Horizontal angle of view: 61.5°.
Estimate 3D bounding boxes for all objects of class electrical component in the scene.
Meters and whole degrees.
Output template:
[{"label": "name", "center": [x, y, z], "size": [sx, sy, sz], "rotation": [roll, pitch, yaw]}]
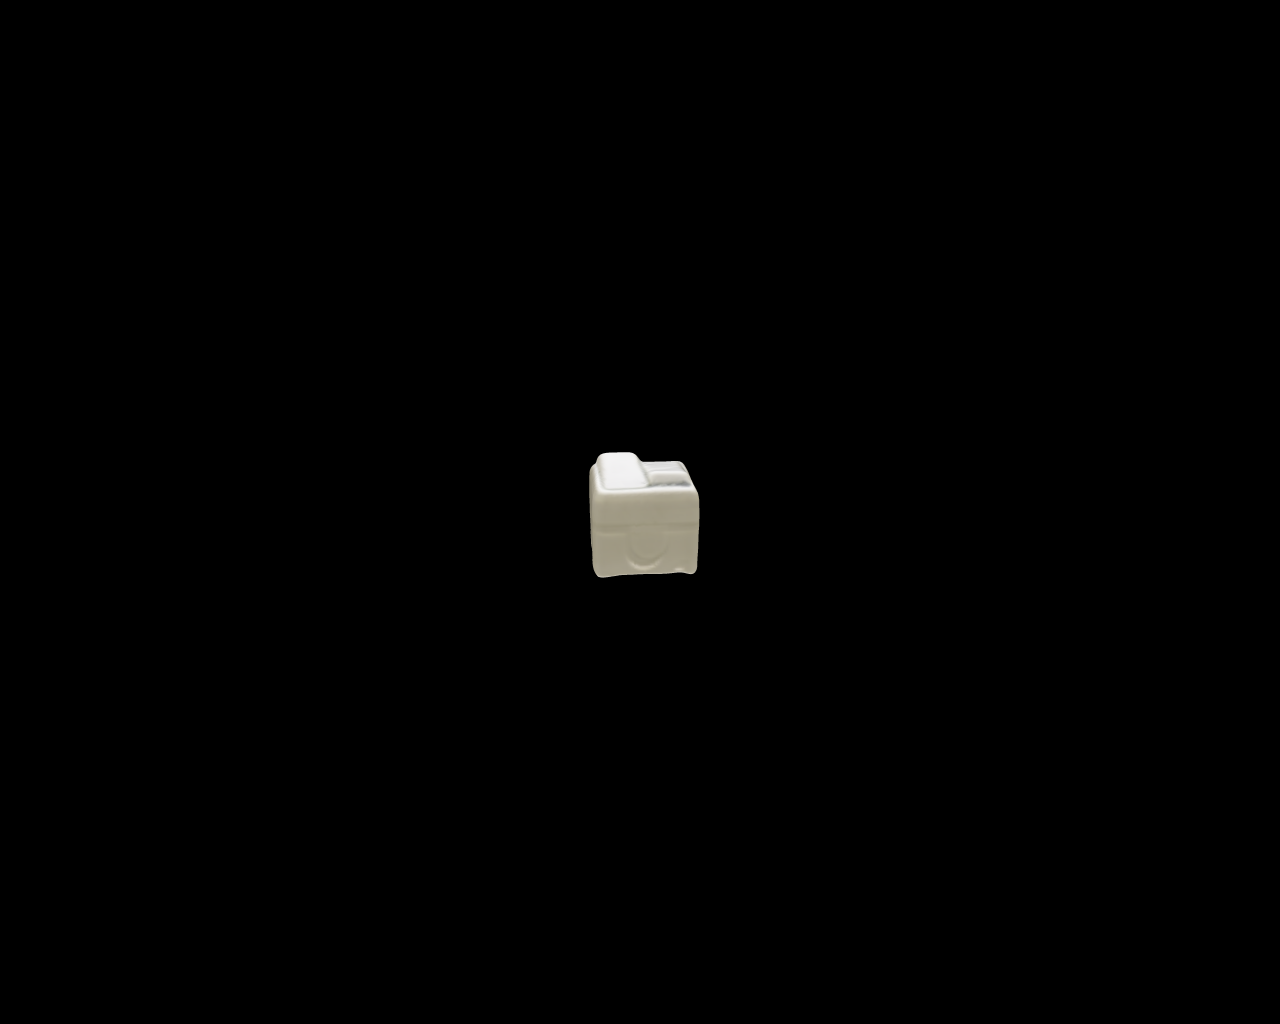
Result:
[{"label": "electrical component", "center": [0.001, -0.003, 0.650], "size": [0.062, 0.061, 0.096], "rotation": [-1, 16, -3]}]
